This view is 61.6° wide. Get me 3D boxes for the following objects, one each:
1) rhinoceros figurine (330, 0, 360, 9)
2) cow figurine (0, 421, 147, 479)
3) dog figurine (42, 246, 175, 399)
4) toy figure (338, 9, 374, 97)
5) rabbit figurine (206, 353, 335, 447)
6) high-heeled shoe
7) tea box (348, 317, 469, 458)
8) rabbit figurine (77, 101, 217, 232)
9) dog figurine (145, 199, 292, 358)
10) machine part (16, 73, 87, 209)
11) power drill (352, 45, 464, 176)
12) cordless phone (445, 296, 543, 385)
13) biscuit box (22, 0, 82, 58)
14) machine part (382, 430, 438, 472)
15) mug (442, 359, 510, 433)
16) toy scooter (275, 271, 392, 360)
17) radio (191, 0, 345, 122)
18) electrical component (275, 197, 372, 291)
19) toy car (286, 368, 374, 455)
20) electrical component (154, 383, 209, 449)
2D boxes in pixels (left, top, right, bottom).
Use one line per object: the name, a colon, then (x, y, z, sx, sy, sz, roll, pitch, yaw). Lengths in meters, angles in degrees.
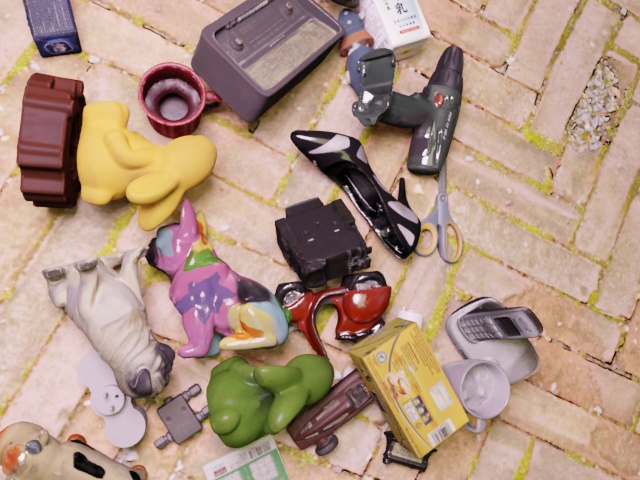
rhinoceros figurine: (-0.009, -0.431, 0.850, 0.112, 0.073, 0.190, -24, 58, -39)
cow figurine: (-0.318, 0.294, 0.676, 0.195, 0.127, 0.085, 34, 74, -9)
dog figurine: (-0.281, 0.115, 0.709, 0.121, 0.172, 0.190, -15, 95, -39)
toy figure: (0.064, -0.302, 0.879, 0.064, 0.058, 0.154, -15, 81, -22)
rabbit figurine: (-0.063, 0.197, 0.727, 0.170, 0.159, 0.121, -22, 79, -4)
high-heeled shoe: (0.053, -0.066, 0.820, 0.248, 0.086, 0.145, 19, 64, -25)
tea box: (0.126, 0.209, 0.773, 0.098, 0.068, 0.169, -29, 95, -16)
rabbit figurine: (-0.226, -0.102, 0.717, 0.173, 0.121, 0.162, 0, 56, -3)
dog figurine: (-0.144, 0.052, 0.753, 0.192, 0.108, 0.219, -9, 81, 4)
machine part: (-0.345, -0.125, 0.705, 0.056, 0.179, 0.179, 5, 82, -16)
power drill: (0.147, -0.228, 0.850, 0.207, 0.086, 0.232, 11, 87, -48)
cordless phone: (0.288, 0.152, 0.806, 0.089, 0.184, 0.146, -36, 91, -19)
biscuit box: (-0.402, -0.372, 0.778, 0.063, 0.059, 0.202, -14, 86, -16)
machine part: (0.146, 0.282, 0.832, 0.084, 0.039, 0.139, 14, 81, -3)
mug: (0.228, 0.231, 0.821, 0.081, 0.107, 0.109, -5, 88, -13)
toy scooter: (0.025, 0.120, 0.806, 0.184, 0.075, 0.135, -8, 84, -11)
radio: (-0.075, -0.287, 0.797, 0.131, 0.073, 0.229, 42, 52, -5)
electrical component: (-0.002, -0.002, 0.797, 0.115, 0.058, 0.134, -20, 53, -17)
toy car: (0.043, 0.237, 0.807, 0.202, 0.053, 0.089, -34, 94, -16)
electrical component: (-0.201, 0.251, 0.762, 0.094, 0.021, 0.063, -34, 91, -14)
